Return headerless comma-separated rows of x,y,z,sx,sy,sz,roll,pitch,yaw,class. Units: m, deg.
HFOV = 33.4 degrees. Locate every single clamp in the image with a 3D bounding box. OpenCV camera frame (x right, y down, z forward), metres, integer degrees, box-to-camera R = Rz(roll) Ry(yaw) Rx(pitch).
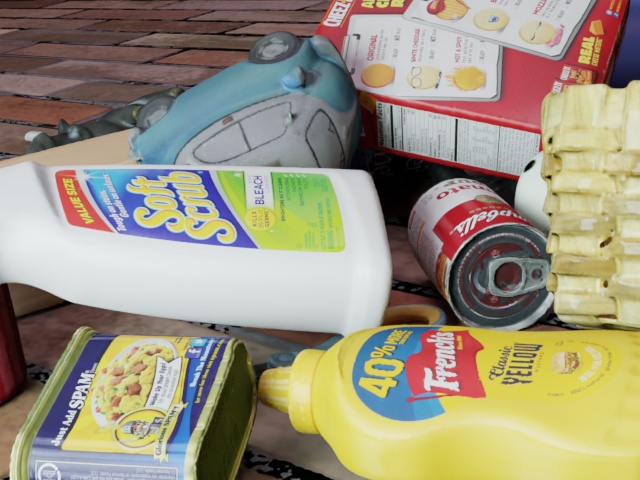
0.128,-0.030,0.779,0.120,0.039,0.171,-5,24,18,clamp

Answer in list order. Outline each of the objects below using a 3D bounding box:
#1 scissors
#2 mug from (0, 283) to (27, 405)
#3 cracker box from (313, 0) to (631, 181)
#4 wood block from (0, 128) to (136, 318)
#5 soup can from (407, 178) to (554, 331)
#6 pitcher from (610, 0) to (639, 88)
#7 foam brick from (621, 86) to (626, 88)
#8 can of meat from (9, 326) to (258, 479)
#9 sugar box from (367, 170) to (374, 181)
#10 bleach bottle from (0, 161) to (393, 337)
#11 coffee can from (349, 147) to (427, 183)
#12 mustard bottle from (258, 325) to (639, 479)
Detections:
-0.009,0.064,0.609,0.202,0.016,0.096,-3,19,10,scissors
-0.229,0.055,0.616,0.117,0.081,0.093,-9,21,-3,mug
0.108,-0.133,0.801,0.214,0.072,0.164,13,55,16,cracker box
-0.164,-0.020,0.782,0.205,0.090,0.091,-18,23,-28,wood block
0.096,0.007,0.650,0.068,0.068,0.102,-10,20,-6,soup can
0.256,-0.152,0.932,0.243,0.149,0.145,-4,-18,1,pitcher
0.257,-0.079,0.804,0.052,0.078,0.051,-22,23,-34,foam brick
-0.082,0.088,0.496,0.084,0.057,0.102,0,35,13,can of meat
-0.005,0.001,0.733,0.093,0.048,0.176,-7,17,5,sugar box
-0.093,0.003,0.578,0.250,0.068,0.102,2,43,-10,bleach bottle
0.044,-0.098,0.895,0.140,0.103,0.103,-14,21,-15,coffee can
0.061,0.075,0.494,0.192,0.058,0.096,1,29,22,mustard bottle
